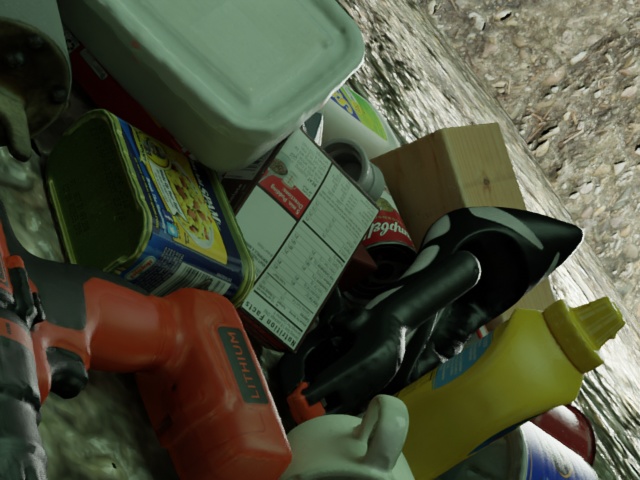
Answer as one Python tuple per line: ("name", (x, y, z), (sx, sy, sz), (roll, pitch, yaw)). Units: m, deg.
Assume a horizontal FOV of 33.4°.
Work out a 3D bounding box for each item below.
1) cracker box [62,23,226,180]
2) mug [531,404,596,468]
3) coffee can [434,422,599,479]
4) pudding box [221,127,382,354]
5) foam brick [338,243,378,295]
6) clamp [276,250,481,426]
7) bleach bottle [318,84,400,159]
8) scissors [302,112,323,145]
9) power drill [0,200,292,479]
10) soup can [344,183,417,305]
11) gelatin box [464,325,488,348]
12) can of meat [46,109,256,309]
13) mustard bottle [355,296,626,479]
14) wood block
("cracker box", (-0.093, -0.119, 0.744), (0.164, 0.072, 0.213), (51, 15, -13))
("mug", (0.158, 0.154, 0.873), (0.081, 0.093, 0.117), (35, 10, -37))
("coffee can", (0.112, 0.162, 0.689), (0.140, 0.103, 0.103), (37, 24, -47))
("pudding box", (-0.025, -0.002, 0.638), (0.090, 0.113, 0.039), (44, -20, -33))
("foam brick", (-0.005, 0.001, 0.780), (0.078, 0.053, 0.051), (59, 17, 22))
("clamp", (0.016, 0.060, 0.664), (0.171, 0.120, 0.039), (-40, 108, -45))
("bleach bottle", (-0.022, -0.135, 0.996), (0.250, 0.068, 0.103), (30, 27, -49))
("scissors", (-0.009, -0.082, 0.805), (0.202, 0.016, 0.096), (90, 6, -65))
("power drill", (-0.090, 0.056, 0.418), (0.187, 0.057, 0.184), (33, 26, -51))
("soup can", (0.037, -0.004, 0.881), (0.068, 0.069, 0.102), (40, 20, -39))
("gelatin box", (0.106, 0.102, 0.849), (0.030, 0.073, 0.089), (41, 20, -42))
("can of meat", (-0.090, -0.010, 0.557), (0.083, 0.057, 0.102), (30, 29, -51))
("mustard bottle", (0.082, 0.089, 0.590), (0.058, 0.192, 0.096), (56, 17, 8))
("wood block", (0.130, 0.011, 0.931), (0.090, 0.090, 0.206), (-12, 83, -46))
